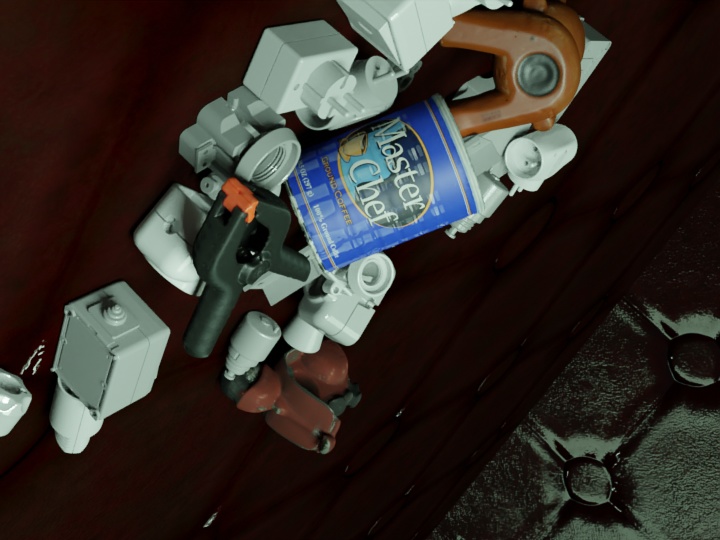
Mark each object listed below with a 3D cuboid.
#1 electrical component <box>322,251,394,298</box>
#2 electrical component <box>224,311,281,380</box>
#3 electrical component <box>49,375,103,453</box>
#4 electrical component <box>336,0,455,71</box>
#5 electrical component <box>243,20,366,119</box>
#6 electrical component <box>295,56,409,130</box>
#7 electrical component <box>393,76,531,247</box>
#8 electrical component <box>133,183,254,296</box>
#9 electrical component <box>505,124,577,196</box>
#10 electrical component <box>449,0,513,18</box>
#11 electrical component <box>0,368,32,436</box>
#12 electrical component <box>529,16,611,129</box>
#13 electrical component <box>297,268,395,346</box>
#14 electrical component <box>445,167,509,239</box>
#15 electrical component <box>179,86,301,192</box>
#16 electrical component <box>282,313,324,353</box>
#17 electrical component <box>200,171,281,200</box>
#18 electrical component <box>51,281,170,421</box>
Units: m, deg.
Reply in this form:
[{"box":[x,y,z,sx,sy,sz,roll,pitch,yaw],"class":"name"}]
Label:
[{"box":[0.000,0.000,1.025,0.048,0.055,0.066,46,74,-32],"class":"electrical component"},{"box":[-0.110,0.076,1.062,0.078,0.040,0.040,-55,160,22],"class":"electrical component"},{"box":[-0.229,0.114,0.875,0.043,0.043,0.081,-29,154,-43],"class":"electrical component"},{"box":[0.024,-0.189,0.775,0.061,0.062,0.096,-45,161,-5],"class":"electrical component"},{"box":[-0.029,-0.132,0.755,0.066,0.077,0.047,-24,151,-49],"class":"electrical component"},{"box":[0.002,-0.139,0.824,0.079,0.044,0.077,-14,-174,41],"class":"electrical component"},{"box":[0.087,-0.115,1.067,0.186,0.060,0.105,-33,157,-35],"class":"electrical component"},{"box":[-0.124,-0.020,0.812,0.059,0.054,0.095,-49,161,6],"class":"electrical component"},{"box":[0.179,-0.109,1.113,0.077,0.043,0.079,-26,152,-49],"class":"electrical component"},{"box":[0.095,-0.226,0.829,0.077,0.079,0.044,-42,147,-13],"class":"electrical component"},{"box":[-0.268,0.103,0.769,0.062,0.043,0.043,-50,161,13],"class":"electrical component"},{"box":[0.198,-0.209,1.122,0.078,0.057,0.113,-17,146,-56],"class":"electrical component"},{"box":[-0.017,0.020,1.087,0.059,0.054,0.095,37,79,-33],"class":"electrical component"},{"box":[0.112,-0.065,1.064,0.078,0.040,0.040,-52,161,15],"class":"electrical component"},{"box":[-0.080,-0.088,0.764,0.078,0.057,0.058,-35,158,-31],"class":"electrical component"},{"box":[-0.050,0.050,1.140,0.044,0.044,0.065,-16,140,-57],"class":"electrical component"},{"box":[-0.093,-0.064,0.812,0.040,0.040,0.078,-54,161,21],"class":"electrical component"},{"box":[-0.186,0.055,0.819,0.061,0.062,0.096,-28,154,-43],"class":"electrical component"}]
